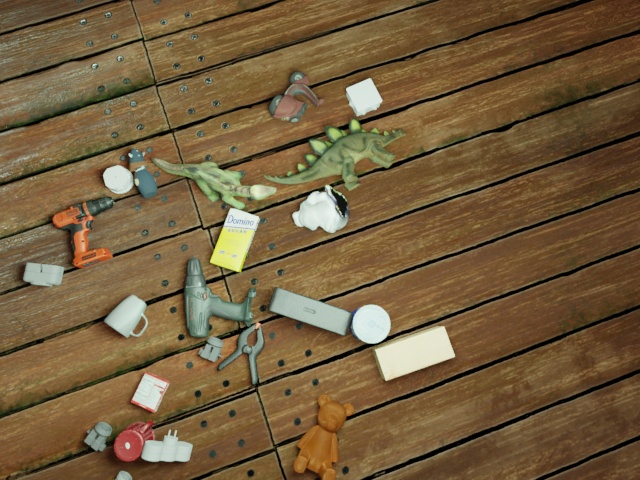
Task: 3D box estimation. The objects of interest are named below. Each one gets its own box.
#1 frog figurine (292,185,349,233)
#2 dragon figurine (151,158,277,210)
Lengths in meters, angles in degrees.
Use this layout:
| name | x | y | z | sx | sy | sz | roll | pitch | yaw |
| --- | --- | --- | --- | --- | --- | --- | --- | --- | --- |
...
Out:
| name | x | y | z | sx | sy | sz | roll | pitch | yaw |
| --- | --- | --- | --- | --- | --- | --- | --- | --- | --- |
| frog figurine | 0.005 | -0.078 | 1.555 | 0.157 | 0.124 | 0.137 | -34 | 90 | 28 |
| dragon figurine | -0.325 | -0.186 | 1.486 | 0.410 | 0.241 | 0.123 | 17 | 85 | 0 |
